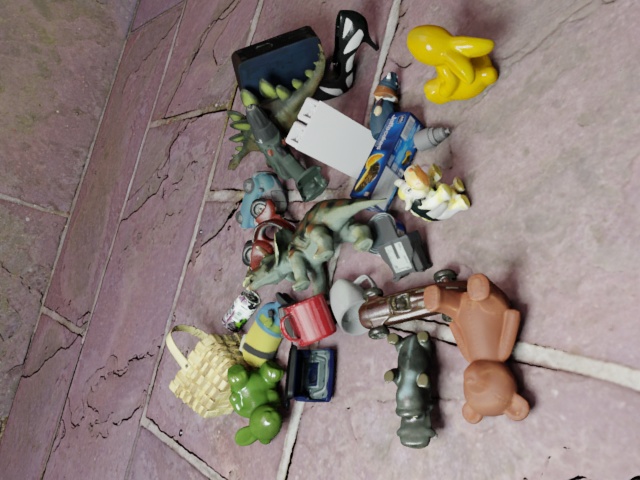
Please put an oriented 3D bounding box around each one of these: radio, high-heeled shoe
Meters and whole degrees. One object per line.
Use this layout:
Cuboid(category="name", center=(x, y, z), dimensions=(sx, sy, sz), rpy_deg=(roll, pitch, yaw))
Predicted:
Cuboid(category="radio", center=(-0.101, -0.437, 1.353), dimensions=(0.230, 0.131, 0.073), rpy_deg=(-23, 49, -7))
Cuboid(category="high-heeled shoe", center=(0.026, -0.428, 1.273), dimensions=(0.249, 0.145, 0.086), rpy_deg=(-35, 49, 32))

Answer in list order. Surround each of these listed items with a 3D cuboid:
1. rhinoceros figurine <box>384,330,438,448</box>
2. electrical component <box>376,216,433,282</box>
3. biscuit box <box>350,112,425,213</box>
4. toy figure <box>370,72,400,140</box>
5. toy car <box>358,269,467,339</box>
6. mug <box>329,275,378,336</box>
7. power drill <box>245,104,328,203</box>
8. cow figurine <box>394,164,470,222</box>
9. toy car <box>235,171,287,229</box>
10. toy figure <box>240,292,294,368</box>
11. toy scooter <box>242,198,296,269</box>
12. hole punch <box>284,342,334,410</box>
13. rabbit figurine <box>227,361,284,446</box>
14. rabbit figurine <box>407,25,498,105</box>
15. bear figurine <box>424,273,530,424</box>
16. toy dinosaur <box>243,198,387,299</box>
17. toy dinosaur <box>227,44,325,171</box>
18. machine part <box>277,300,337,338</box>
Cuboid(category="rhinoceros figurine", center=(0.152, 0.239, 0.881), dimensions=(0.073, 0.112, 0.190), rpy_deg=(-7, 52, 17))
Cuboid(category="electrical component", center=(0.146, 0.012, 0.986), dimensions=(0.075, 0.048, 0.119), rpy_deg=(-29, 85, 38))
Cuboid(category="biscuit box", center=(0.137, -0.157, 1.075), dimensions=(0.063, 0.059, 0.202), rpy_deg=(14, 74, 52))
Cuboid(category="toy figure", center=(0.138, -0.287, 1.145), dimensions=(0.058, 0.064, 0.154), rpy_deg=(5, 73, 6))
Cuboid(category="toy car", center=(0.160, 0.111, 0.936), dimensions=(0.202, 0.053, 0.089), rpy_deg=(-17, 57, 24))
Cuboid(category="mug", center=(0.064, 0.113, 1.053), dimensions=(0.109, 0.081, 0.107), rpy_deg=(-62, 31, 17))
Cuboid(category="power drill", center=(-0.081, -0.192, 1.258), dimensions=(0.086, 0.231, 0.207), rpy_deg=(-44, 60, -10))
Cuboid(category="cow figurine", center=(0.180, -0.079, 0.933), dimensions=(0.098, 0.167, 0.068), rpy_deg=(-33, 57, 34))
Cuboid(category="toy car", center=(-0.139, -0.087, 1.354), dimensions=(0.103, 0.109, 0.161), rpy_deg=(32, 108, 32))
Cuboid(category="toy figure", center=(-0.117, 0.206, 1.218), dimensions=(0.180, 0.082, 0.089), rpy_deg=(-55, 40, 14))
Cuboid(category="toy scooter", center=(-0.110, -0.004, 1.292), dimensions=(0.135, 0.075, 0.183), rpy_deg=(13, 104, 8))
Cuboid(category="hole punch", center=(-0.026, 0.274, 1.094), dimensions=(0.115, 0.092, 0.142), rpy_deg=(122, 151, -70))
Cuboid(category="rabbit figurine", center=(-0.135, 0.359, 1.127), dimensions=(0.170, 0.121, 0.159), rpy_deg=(-133, 53, -61))
Cuboid(category="rabbit figurine", center=(0.232, -0.323, 0.976), dimensions=(0.122, 0.173, 0.163), rpy_deg=(-60, 36, 6))
Cuboid(category="bear figurine", center=(0.234, 0.166, 0.802), dimensions=(0.120, 0.132, 0.196), rpy_deg=(-19, 55, 45))
Cuboid(category="toy dinosaur", center=(-0.003, -0.008, 1.125), dimensions=(0.404, 0.131, 0.192), rpy_deg=(-47, 48, 32))
Cuboid(category="toy dinosaur", center=(-0.109, -0.306, 1.336), dimensions=(0.471, 0.198, 0.105), rpy_deg=(-35, 54, 37))
Cuboid(category="machine part", center=(-0.029, 0.166, 1.135), dimensions=(0.139, 0.039, 0.084), rpy_deg=(-9, 80, 28))
